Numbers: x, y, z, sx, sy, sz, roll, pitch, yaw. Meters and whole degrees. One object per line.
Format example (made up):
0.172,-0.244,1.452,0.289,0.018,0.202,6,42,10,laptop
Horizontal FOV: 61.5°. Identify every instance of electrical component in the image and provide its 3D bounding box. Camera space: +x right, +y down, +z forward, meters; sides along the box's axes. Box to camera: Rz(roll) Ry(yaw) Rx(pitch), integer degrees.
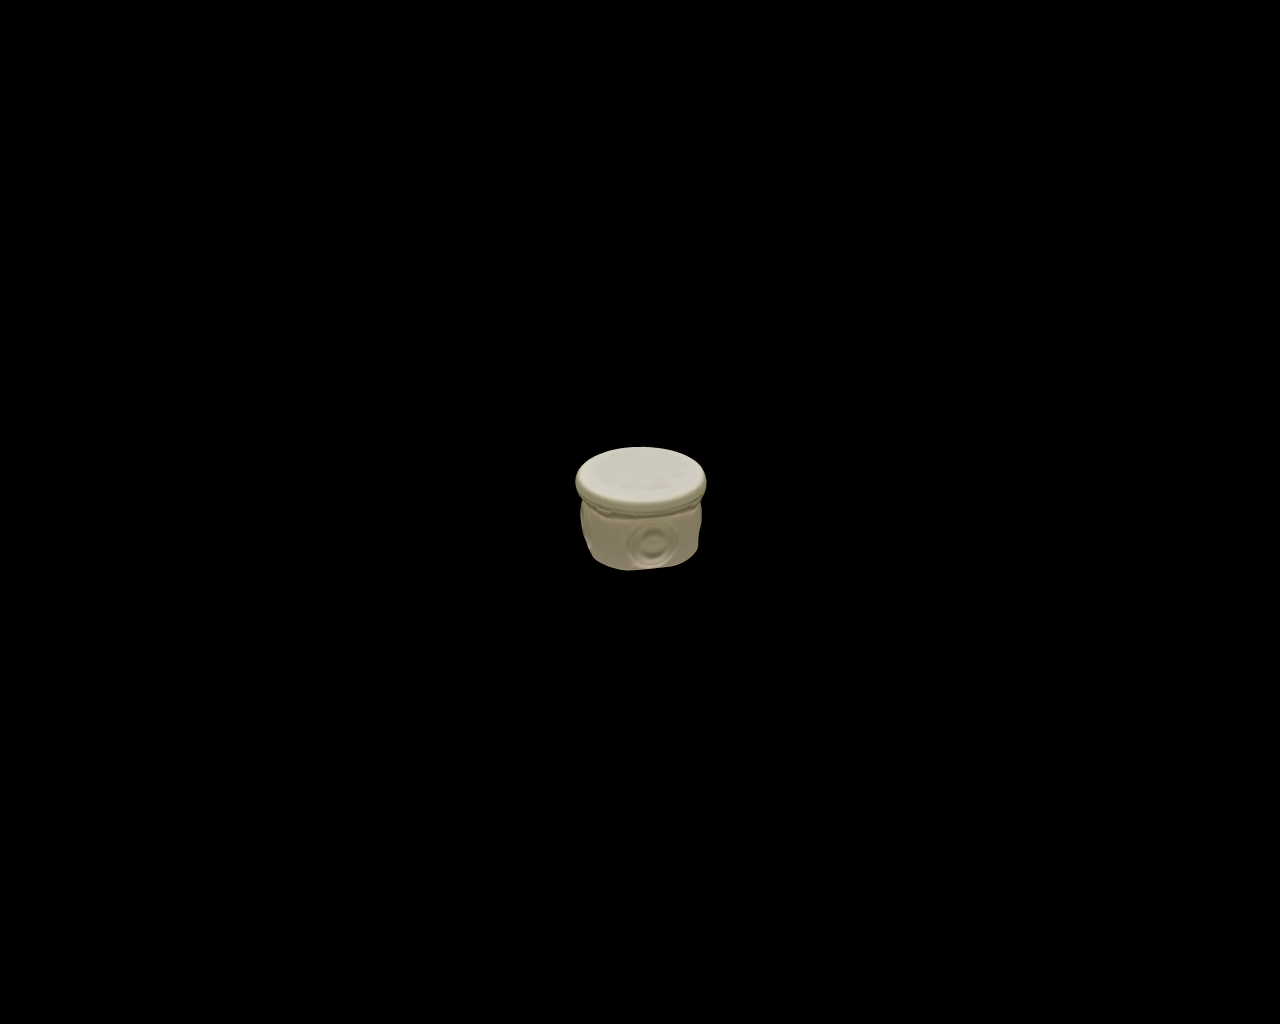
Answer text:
0.001,-0.003,0.650,0.080,0.050,0.080,0,28,0,electrical component
